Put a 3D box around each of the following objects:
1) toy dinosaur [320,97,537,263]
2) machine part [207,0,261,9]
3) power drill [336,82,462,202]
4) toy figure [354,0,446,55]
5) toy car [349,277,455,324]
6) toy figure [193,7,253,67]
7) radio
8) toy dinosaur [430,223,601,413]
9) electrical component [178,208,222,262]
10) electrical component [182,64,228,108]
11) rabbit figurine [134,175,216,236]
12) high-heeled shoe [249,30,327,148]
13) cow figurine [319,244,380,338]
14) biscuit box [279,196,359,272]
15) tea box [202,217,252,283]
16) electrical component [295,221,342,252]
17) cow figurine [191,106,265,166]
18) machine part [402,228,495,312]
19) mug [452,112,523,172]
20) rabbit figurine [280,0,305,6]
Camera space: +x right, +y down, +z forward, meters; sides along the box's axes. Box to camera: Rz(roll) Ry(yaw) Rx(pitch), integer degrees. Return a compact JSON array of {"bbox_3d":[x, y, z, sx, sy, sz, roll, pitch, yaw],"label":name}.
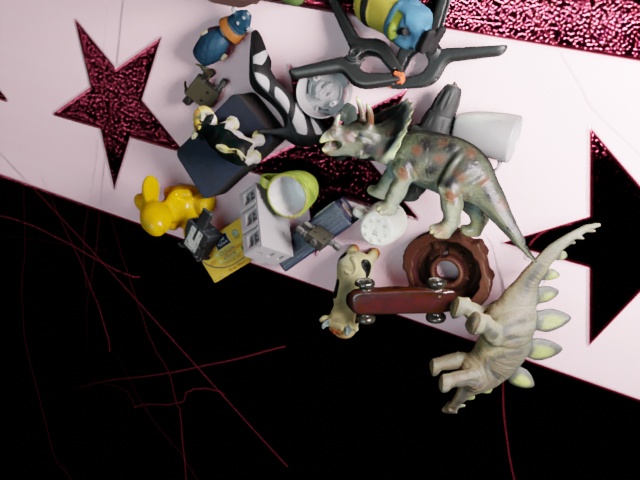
[{"bbox_3d":[0.203,-0.115,0.911,0.405,0.131,0.192,20,118,7],"label":"toy dinosaur"},{"bbox_3d":[-0.167,-0.532,0.960,0.087,0.201,0.201,-11,102,25],"label":"machine part"},{"bbox_3d":[0.139,-0.198,1.008,0.207,0.086,0.231,16,116,11],"label":"power drill"},{"bbox_3d":[0.129,-0.382,0.922,0.089,0.082,0.180,-49,67,23],"label":"toy figure"},{"bbox_3d":[0.157,0.115,1.036,0.202,0.053,0.089,-3,103,5],"label":"toy car"},{"bbox_3d":[-0.195,-0.416,1.092,0.154,0.064,0.058,-29,50,28],"label":"toy figure"},{"bbox_3d":[-0.195,-0.203,1.158,0.229,0.073,0.131,-36,89,28],"label":"radio"},{"bbox_3d":[0.340,0.161,0.983,0.198,0.105,0.470,10,121,-15],"label":"toy dinosaur"},{"bbox_3d":[-0.260,-0.019,1.190,0.075,0.048,0.119,36,113,21],"label":"electrical component"},{"bbox_3d":[-0.254,-0.329,1.161,0.078,0.045,0.102,30,124,-19],"label":"electrical component"},{"bbox_3d":[-0.343,-0.072,1.213,0.162,0.173,0.122,44,123,1],"label":"rabbit figurine"},{"bbox_3d":[-0.065,-0.306,1.077,0.145,0.086,0.248,-5,85,-12],"label":"high-heeled shoe"},{"bbox_3d":[0.062,0.116,1.114,0.086,0.127,0.194,16,111,23],"label":"cow figurine"},{"bbox_3d":[-0.014,-0.011,1.145,0.203,0.059,0.063,-35,91,29],"label":"biscuit box"},{"bbox_3d":[-0.194,0.016,1.232,0.170,0.068,0.098,-32,91,31],"label":"tea box"},{"bbox_3d":[-0.002,-0.003,1.070,0.094,0.063,0.021,36,119,9],"label":"electrical component"},{"bbox_3d":[-0.199,-0.205,1.062,0.167,0.098,0.068,31,121,12],"label":"cow figurine"},{"bbox_3d":[0.250,0.057,1.049,0.180,0.056,0.179,8,109,23],"label":"machine part"},{"bbox_3d":[0.288,-0.177,0.946,0.107,0.081,0.109,23,128,25],"label":"mug"},{"bbox_3d":[-0.001,-0.485,0.943,0.170,0.159,0.121,10,102,6],"label":"rabbit figurine"}]
